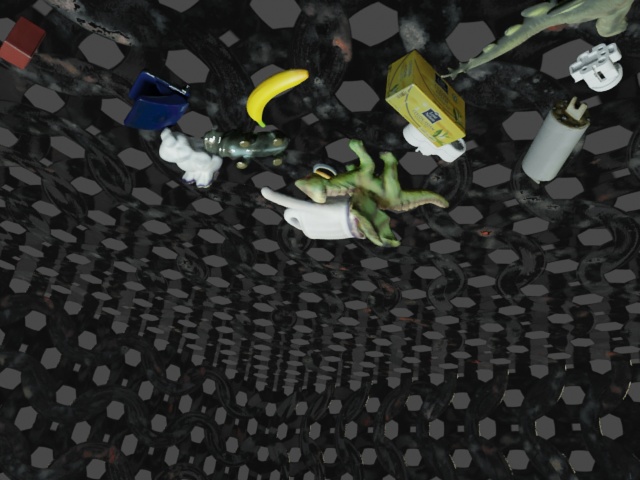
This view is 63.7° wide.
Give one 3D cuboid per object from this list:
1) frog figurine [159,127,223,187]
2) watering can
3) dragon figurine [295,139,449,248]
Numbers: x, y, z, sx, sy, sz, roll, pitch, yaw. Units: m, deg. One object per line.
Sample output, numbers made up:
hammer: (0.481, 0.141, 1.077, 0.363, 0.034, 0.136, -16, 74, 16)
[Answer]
frog figurine: (-0.305, -0.209, 1.196, 0.123, 0.139, 0.156, -36, 131, -11)
watering can: (0.004, -0.067, 1.333, 0.224, 0.105, 0.343, -1, 164, 20)
dragon figurine: (0.138, -0.081, 1.175, 0.408, 0.249, 0.120, 21, 142, -16)
